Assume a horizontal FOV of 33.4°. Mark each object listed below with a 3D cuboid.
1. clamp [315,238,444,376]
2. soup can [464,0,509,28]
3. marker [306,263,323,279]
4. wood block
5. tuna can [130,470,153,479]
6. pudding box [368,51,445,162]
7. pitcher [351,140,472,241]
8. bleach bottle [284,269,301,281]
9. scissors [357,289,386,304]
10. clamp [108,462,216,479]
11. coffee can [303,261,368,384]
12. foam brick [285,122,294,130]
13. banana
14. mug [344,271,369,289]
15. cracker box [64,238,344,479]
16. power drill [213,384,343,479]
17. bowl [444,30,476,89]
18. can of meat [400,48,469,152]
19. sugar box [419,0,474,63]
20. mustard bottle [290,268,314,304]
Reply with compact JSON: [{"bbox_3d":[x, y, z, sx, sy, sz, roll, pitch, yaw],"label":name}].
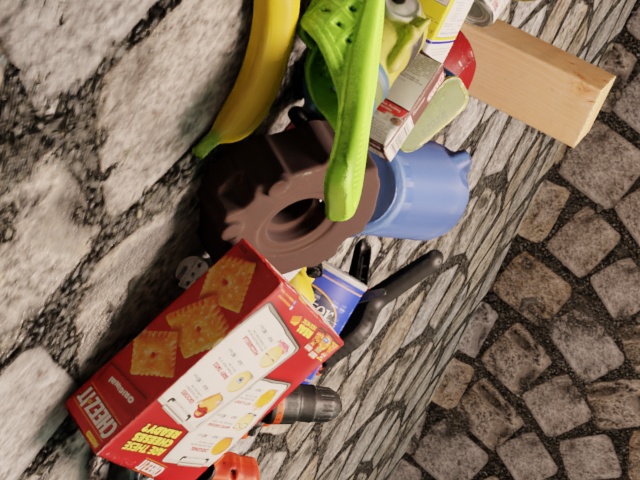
[{"bbox_3d":[0.056,0.080,1.333,0.036,0.165,0.209,48,63,-27],"label":"clamp"},{"bbox_3d":[0.207,-0.318,1.297,0.102,0.068,0.068,-56,164,-14],"label":"soup can"},{"bbox_3d":[-0.008,0.001,1.182,0.121,0.020,0.020,-94,-162,-52],"label":"marker"},{"bbox_3d":[0.280,-0.220,1.446,0.090,0.206,0.091,-37,152,-55],"label":"wood block"},{"bbox_3d":[-0.179,0.216,1.123,0.086,0.034,0.086,-54,163,-25],"label":"tuna can"},{"bbox_3d":[0.063,-0.152,1.104,0.113,0.090,0.039,-56,162,-9],"label":"pudding box"},{"bbox_3d":[0.080,-0.057,1.293,0.242,0.145,0.149,-3,109,-67],"label":"pitcher"},{"bbox_3d":[-0.076,0.039,1.071,0.250,0.068,0.103,-49,161,-29],"label":"bleach bottle"},{"bbox_3d":[0.024,0.065,1.335,0.202,0.016,0.096,-29,-152,42],"label":"scissors"},{"bbox_3d":[-0.199,0.266,1.077,0.172,0.039,0.120,-43,135,19],"label":"clamp"},{"bbox_3d":[-0.023,0.089,1.252,0.140,0.103,0.102,-60,165,0],"label":"coffee can"},{"bbox_3d":[-0.007,-0.093,1.064,0.078,0.051,0.053,-54,163,-20],"label":"foam brick"},{"bbox_3d":[-0.048,-0.152,0.851,0.069,0.037,0.198,-38,154,-55],"label":"banana"},{"bbox_3d":[0.015,0.101,1.448,0.117,0.093,0.081,-27,166,-4],"label":"mug"},{"bbox_3d":[-0.100,0.117,0.968,0.213,0.072,0.164,-42,149,0],"label":"cracker box"},{"bbox_3d":[-0.083,0.224,1.227,0.057,0.184,0.188,-99,-156,-46],"label":"power drill"},{"bbox_3d":[0.154,-0.202,1.370,0.162,0.055,0.162,-53,163,-24],"label":"bowl"},{"bbox_3d":[0.099,-0.154,1.160,0.102,0.084,0.057,-41,135,-1],"label":"can of meat"},{"bbox_3d":[0.136,-0.259,1.225,0.176,0.048,0.093,-62,164,21],"label":"sugar box"},{"bbox_3d":[-0.060,0.080,1.149,0.096,0.058,0.191,-7,-143,49],"label":"mustard bottle"}]
